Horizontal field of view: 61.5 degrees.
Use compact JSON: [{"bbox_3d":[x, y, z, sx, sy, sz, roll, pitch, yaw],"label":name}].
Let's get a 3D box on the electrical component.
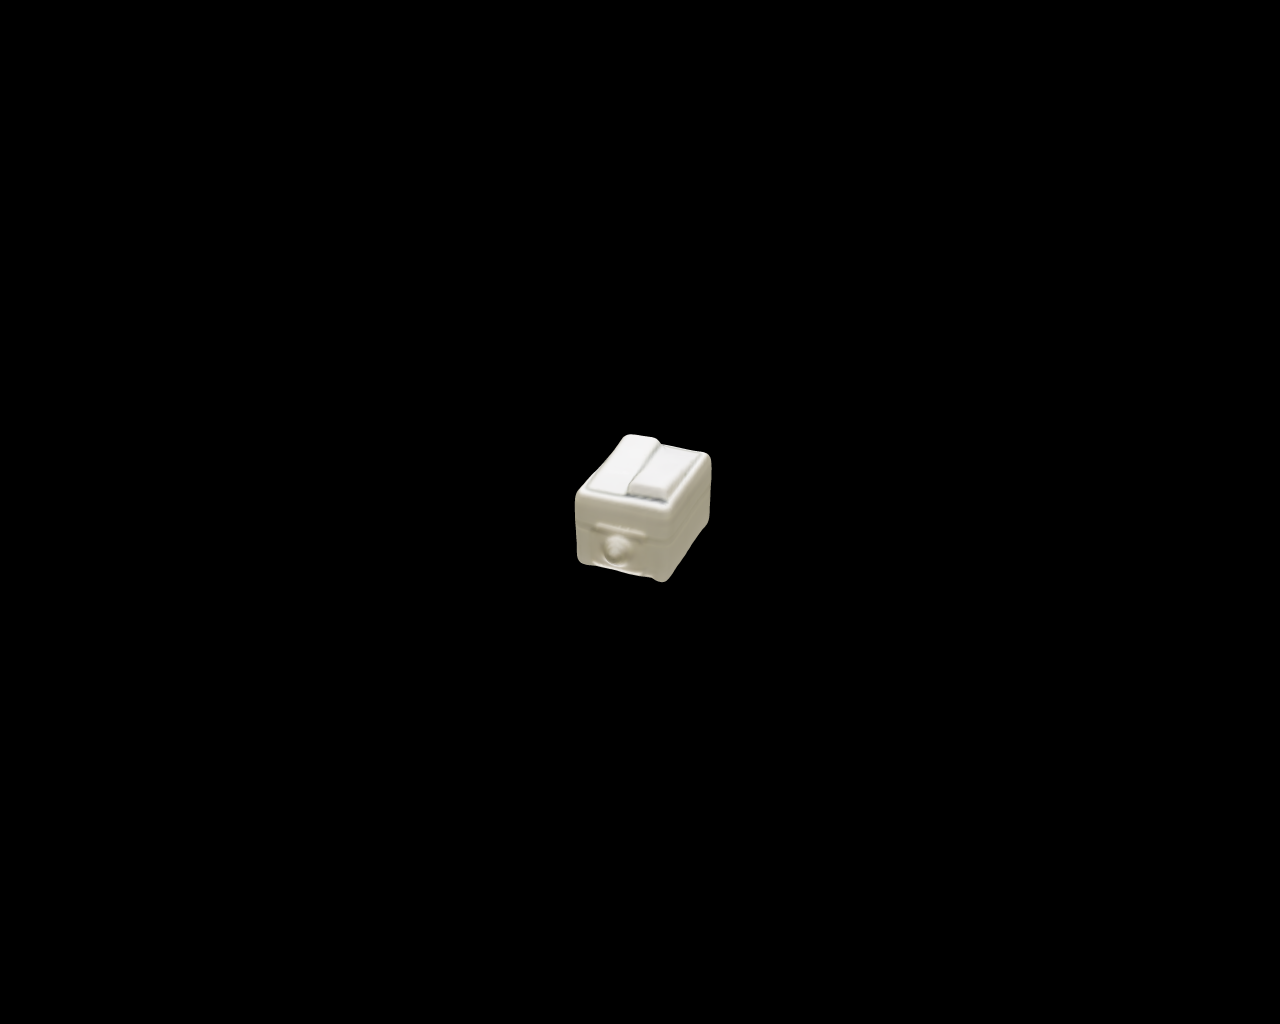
[{"bbox_3d":[0.001,-0.003,0.650,0.062,0.061,0.096,12,33,19],"label":"electrical component"}]
